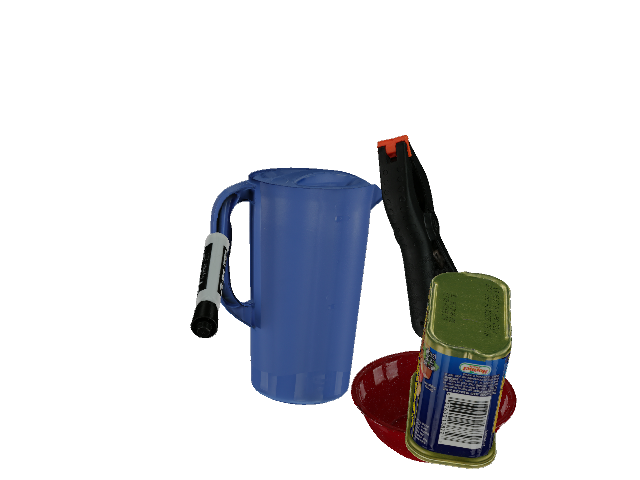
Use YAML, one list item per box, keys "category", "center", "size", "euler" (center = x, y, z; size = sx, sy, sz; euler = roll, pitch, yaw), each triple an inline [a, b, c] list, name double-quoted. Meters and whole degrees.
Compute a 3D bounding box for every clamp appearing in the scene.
- category: "clamp"
  center: [0.083, -0.002, 0.922]
  size: [0.039, 0.171, 0.120]
  euler: [-17, 19, 17]

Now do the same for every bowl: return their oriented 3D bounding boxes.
- category: "bowl"
  center: [0.110, 0.171, 1.056]
  size: [0.162, 0.055, 0.162]
  euler: [0, 24, 0]

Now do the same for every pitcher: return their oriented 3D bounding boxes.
- category: "pitcher"
  center: [-0.026, 0.046, 1.135]
  size: [0.149, 0.243, 0.144]
  euler: [9, 13, 22]

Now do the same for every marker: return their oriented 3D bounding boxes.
- category: "marker"
  center: [-0.080, 0.032, 0.781]
  size: [0.020, 0.020, 0.121]
  euler: [0, 30, 0]

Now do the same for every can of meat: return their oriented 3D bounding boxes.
- category: "can of meat"
  center: [0.088, 0.078, 0.675]
  size: [0.057, 0.084, 0.102]
  euler: [8, 28, 4]
